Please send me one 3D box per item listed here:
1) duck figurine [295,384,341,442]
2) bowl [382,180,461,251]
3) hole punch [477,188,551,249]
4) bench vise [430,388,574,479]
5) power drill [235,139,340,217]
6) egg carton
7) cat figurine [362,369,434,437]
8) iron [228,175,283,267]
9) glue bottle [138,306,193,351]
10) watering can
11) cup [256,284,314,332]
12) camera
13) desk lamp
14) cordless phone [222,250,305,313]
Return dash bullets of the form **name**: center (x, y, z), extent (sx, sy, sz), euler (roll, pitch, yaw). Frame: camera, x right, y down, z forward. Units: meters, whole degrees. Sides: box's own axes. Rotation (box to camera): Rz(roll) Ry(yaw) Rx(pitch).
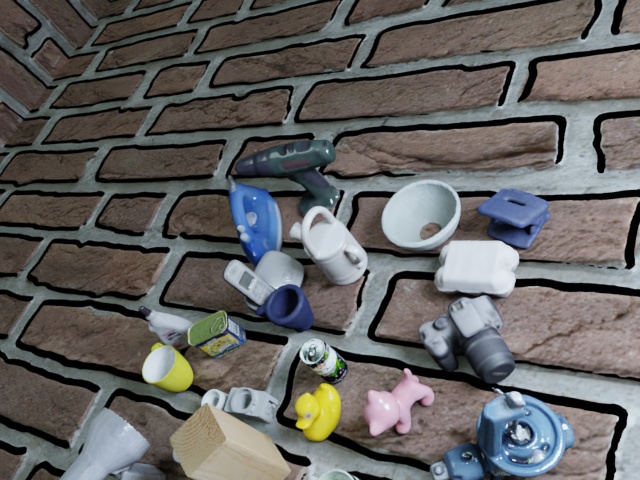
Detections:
- **duck figurine**: center (-0.011, 0.310, 1.057), extent (0.077, 0.086, 0.105), euler (6, 61, 36)
- **bowl**: center (0.216, -0.038, 1.182), extent (0.167, 0.075, 0.167), euler (-17, 50, 21)
- **hole punch**: center (0.367, -0.055, 1.087), extent (0.108, 0.091, 0.101), euler (26, 74, 42)
- **bench vise**: center (0.252, 0.294, 0.808), extent (0.207, 0.220, 0.121), euler (-42, 45, -2)
- **power drill**: center (-0.054, -0.146, 1.341), extent (0.229, 0.209, 0.075), euler (-19, 49, 20)
- **egg carton**: center (0.291, 0.054, 1.069), extent (0.149, 0.070, 0.107), euler (-1, 57, 32)
- **cat figurine**: center (0.123, 0.276, 0.975), extent (0.067, 0.118, 0.128), euler (30, 76, 43)
- **iron**: center (-0.170, -0.040, 1.383), extent (0.118, 0.142, 0.258), euler (-27, 47, 13)
- **glue bottle**: center (-0.351, 0.194, 1.299), extent (0.078, 0.174, 0.037), euler (-31, 46, 9)
- **watering can**: center (0.010, 0.006, 1.196), extent (0.172, 0.195, 0.101), euler (-7, 54, 29)
- **cup**: center (-0.066, 0.156, 1.202), extent (0.117, 0.095, 0.091), euler (-17, 50, 21)
- **camera**: center (0.256, 0.177, 0.977), extent (0.143, 0.101, 0.136), euler (-32, 46, 8)
- **desk lamp**: center (-0.393, 0.452, 1.104), extent (0.117, 0.214, 0.203), euler (11, 64, 38)
- **cordless phone**: center (-0.124, 0.075, 1.236), extent (0.093, 0.186, 0.148), euler (3, 59, 34)
